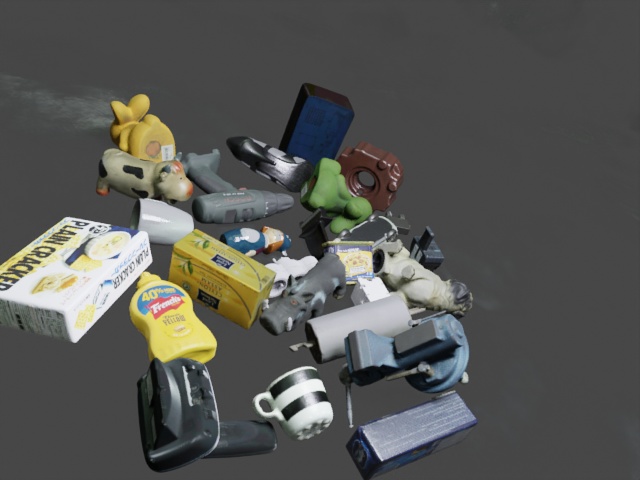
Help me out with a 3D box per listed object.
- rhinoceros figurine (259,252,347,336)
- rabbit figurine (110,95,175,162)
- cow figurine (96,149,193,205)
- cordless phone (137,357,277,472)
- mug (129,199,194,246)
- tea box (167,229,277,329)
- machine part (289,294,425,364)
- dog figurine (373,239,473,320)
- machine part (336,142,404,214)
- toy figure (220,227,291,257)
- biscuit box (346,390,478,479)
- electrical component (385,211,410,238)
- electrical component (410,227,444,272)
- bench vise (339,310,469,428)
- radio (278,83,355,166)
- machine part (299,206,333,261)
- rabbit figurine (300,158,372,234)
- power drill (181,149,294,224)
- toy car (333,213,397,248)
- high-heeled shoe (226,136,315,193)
[{"bbox_3d":[-0.024,0.099,0.936,0.073,0.112,0.190,40,58,18],"label":"rhinoceros figurine"},{"bbox_3d":[-0.413,-0.231,1.183,0.122,0.162,0.173,-30,40,-34],"label":"rabbit figurine"},{"bbox_3d":[-0.345,-0.126,1.072,0.195,0.127,0.085,20,38,4],"label":"cow figurine"},{"bbox_3d":[-0.150,0.233,0.740,0.184,0.088,0.147,12,33,-32],"label":"cordless phone"},{"bbox_3d":[-0.299,-0.034,1.019,0.107,0.080,0.110,13,29,-29],"label":"mug"},{"bbox_3d":[-0.170,0.066,0.922,0.170,0.098,0.068,25,34,10],"label":"tea box"},{"bbox_3d":[0.065,0.149,0.908,0.243,0.079,0.079,-15,45,-16],"label":"machine part"},{"bbox_3d":[0.205,0.083,1.105,0.190,0.121,0.172,16,35,-31],"label":"dog figurine"},{"bbox_3d":[0.109,-0.144,1.288,0.179,0.179,0.056,27,38,10],"label":"machine part"},{"bbox_3d":[-0.121,0.005,1.069,0.154,0.058,0.064,-4,80,-34],"label":"toy figure"},{"bbox_3d":[0.139,0.290,0.805,0.202,0.059,0.063,-6,44,-33],"label":"biscuit box"},{"bbox_3d":[0.188,-0.035,1.303,0.063,0.021,0.094,12,35,-13],"label":"electrical component"},{"bbox_3d":[0.229,0.025,1.158,0.048,0.119,0.075,3,36,-22],"label":"electrical component"},{"bbox_3d":[0.155,0.203,0.865,0.240,0.223,0.129,32,26,-41],"label":"bench vise"},{"bbox_3d":[-0.015,-0.257,1.326,0.131,0.229,0.073,10,40,-20],"label":"radio"},{"bbox_3d":[-0.002,-0.003,1.130,0.039,0.084,0.139,31,33,-45],"label":"machine part"},{"bbox_3d":[0.053,-0.088,1.231,0.170,0.121,0.159,25,25,-19],"label":"rabbit figurine"},{"bbox_3d":[-0.198,-0.111,1.178,0.232,0.086,0.207,-18,56,-42],"label":"power drill"},{"bbox_3d":[0.101,-0.002,1.188,0.074,0.056,0.202,42,41,18],"label":"toy car"},{"bbox_3d":[-0.112,-0.182,1.281,0.145,0.086,0.248,28,4,27],"label":"high-heeled shoe"}]
